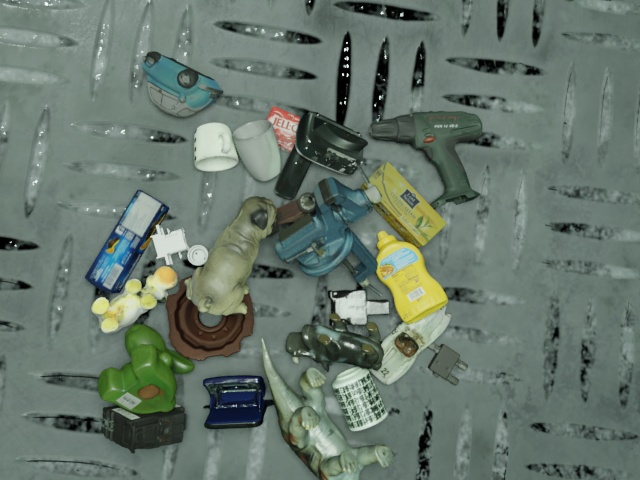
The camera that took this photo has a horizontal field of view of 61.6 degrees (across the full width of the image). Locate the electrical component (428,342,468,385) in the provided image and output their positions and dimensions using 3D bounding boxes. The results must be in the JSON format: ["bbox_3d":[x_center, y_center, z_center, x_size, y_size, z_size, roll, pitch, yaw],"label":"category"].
[{"bbox_3d":[0.249,0.247,1.087,0.094,0.021,0.063,34,85,-1],"label":"electrical component"}]

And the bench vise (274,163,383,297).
[{"bbox_3d":[0.044,0.000,1.006,0.223,0.129,0.240,-40,125,3],"label":"bench vise"}]

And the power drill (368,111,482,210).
[{"bbox_3d":[0.228,-0.163,1.100,0.232,0.086,0.207,-13,78,-7],"label":"power drill"}]

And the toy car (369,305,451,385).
[{"bbox_3d":[0.178,0.197,1.070,0.073,0.056,0.202,44,84,1],"label":"toy car"}]

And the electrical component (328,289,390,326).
[{"bbox_3d":[0.076,0.133,1.073,0.119,0.048,0.074,-5,86,-4],"label":"electrical component"}]

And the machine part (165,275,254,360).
[{"bbox_3d":[-0.213,0.147,1.049,0.179,0.056,0.179,1,84,-7],"label":"machine part"}]

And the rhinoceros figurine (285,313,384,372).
[{"bbox_3d":[0.028,0.202,1.031,0.190,0.112,0.073,5,45,11],"label":"rhinoceros figurine"}]

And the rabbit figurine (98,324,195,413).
[{"bbox_3d":[-0.311,0.225,0.999,0.121,0.170,0.159,-43,126,11],"label":"rabbit figurine"}]

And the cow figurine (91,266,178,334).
[{"bbox_3d":[-0.351,0.117,1.036,0.167,0.098,0.068,-33,83,-24],"label":"cow figurine"}]

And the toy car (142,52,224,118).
[{"bbox_3d":[-0.284,-0.298,1.065,0.162,0.109,0.103,27,102,8],"label":"toy car"}]

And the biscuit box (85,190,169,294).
[{"bbox_3d":[-0.375,0.005,1.050,0.059,0.063,0.202,30,84,-1],"label":"biscuit box"}]

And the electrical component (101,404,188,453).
[{"bbox_3d":[-0.315,0.337,0.989,0.134,0.115,0.058,6,90,-47],"label":"electrical component"}]

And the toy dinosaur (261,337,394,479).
[{"bbox_3d":[-0.007,0.376,1.009,0.131,0.192,0.405,-19,64,-44],"label":"toy dinosaur"}]

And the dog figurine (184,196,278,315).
[{"bbox_3d":[-0.148,0.022,0.936,0.121,0.172,0.190,22,113,-13],"label":"dog figurine"}]

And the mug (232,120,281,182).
[{"bbox_3d":[-0.128,-0.173,1.067,0.081,0.110,0.107,-42,130,-34],"label":"mug"}]

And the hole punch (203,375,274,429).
[{"bbox_3d":[-0.159,0.290,1.011,0.142,0.116,0.092,-5,91,-1],"label":"hole punch"}]

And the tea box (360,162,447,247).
[{"bbox_3d":[0.161,-0.066,1.072,0.068,0.098,0.169,-45,90,-5],"label":"tea box"}]

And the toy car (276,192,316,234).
[{"bbox_3d":[-0.086,-0.041,1.055,0.202,0.089,0.053,-25,96,-2],"label":"toy car"}]

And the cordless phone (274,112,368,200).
[{"bbox_3d":[-0.001,-0.150,1.084,0.146,0.089,0.184,19,108,-29],"label":"cordless phone"}]
